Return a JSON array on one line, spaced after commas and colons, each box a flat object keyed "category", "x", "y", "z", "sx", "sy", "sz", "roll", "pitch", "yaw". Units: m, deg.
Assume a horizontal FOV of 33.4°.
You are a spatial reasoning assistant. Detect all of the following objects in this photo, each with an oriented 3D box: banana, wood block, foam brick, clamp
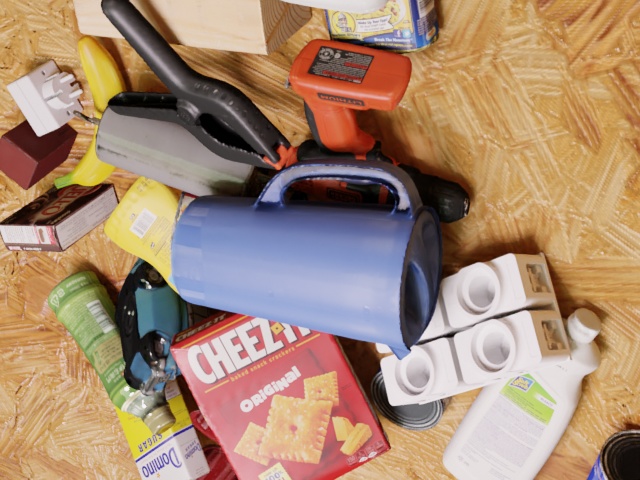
[{"category": "banana", "x": -0.240, "y": -0.129, "z": 1.158, "sx": 0.069, "sy": 0.037, "sz": 0.198, "roll": 2, "pitch": 128, "yaw": -24}, {"category": "wood block", "x": -0.122, "y": -0.237, "z": 0.985, "sx": 0.206, "sy": 0.090, "sz": 0.090, "roll": 11, "pitch": 127, "yaw": 25}, {"category": "foam brick", "x": -0.324, "y": -0.104, "z": 1.214, "sx": 0.053, "sy": 0.078, "sz": 0.051, "roll": 39, "pitch": 132, "yaw": 2}, {"category": "clamp", "x": -0.120, "y": -0.124, "z": 0.997, "sx": 0.210, "sy": 0.036, "sz": 0.165, "roll": 35, "pitch": 153, "yaw": 3}]

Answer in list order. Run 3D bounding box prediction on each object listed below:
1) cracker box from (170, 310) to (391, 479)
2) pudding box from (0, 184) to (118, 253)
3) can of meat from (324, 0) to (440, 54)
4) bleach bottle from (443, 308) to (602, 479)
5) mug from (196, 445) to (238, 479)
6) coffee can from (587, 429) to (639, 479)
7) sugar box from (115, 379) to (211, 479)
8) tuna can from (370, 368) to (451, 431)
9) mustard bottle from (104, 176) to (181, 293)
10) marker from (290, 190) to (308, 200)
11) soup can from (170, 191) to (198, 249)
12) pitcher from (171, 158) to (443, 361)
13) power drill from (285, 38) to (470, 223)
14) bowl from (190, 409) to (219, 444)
[{"category": "cracker box", "x": -0.042, "y": 0.167, "z": 1.157, "sx": 0.164, "sy": 0.072, "sz": 0.213, "roll": -27, "pitch": 98, "yaw": 0}, {"category": "pudding box", "x": -0.300, "y": -0.027, "z": 1.230, "sx": 0.090, "sy": 0.113, "sz": 0.039, "roll": 0, "pitch": 120, "yaw": 30}, {"category": "can of meat", "x": 0.050, "y": -0.209, "z": 0.922, "sx": 0.102, "sy": 0.057, "sz": 0.084, "roll": 7, "pitch": 127, "yaw": 29}, {"category": "bleach bottle", "x": 0.218, "y": 0.166, "z": 1.082, "sx": 0.102, "sy": 0.068, "sz": 0.251, "roll": 32, "pitch": 130, "yaw": 8}, {"category": "mug", "x": -0.135, "y": 0.330, "z": 1.403, "sx": 0.117, "sy": 0.081, "sz": 0.093, "roll": -18, "pitch": 111, "yaw": 39}, {"category": "coffee can", "x": 0.310, "y": 0.275, "z": 1.075, "sx": 0.103, "sy": 0.102, "sz": 0.140, "roll": 24, "pitch": 131, "yaw": 15}, {"category": "sugar box", "x": -0.213, "y": 0.229, "z": 1.368, "sx": 0.094, "sy": 0.048, "sz": 0.176, "roll": -22, "pitch": 86, "yaw": 40}, {"category": "tuna can", "x": 0.100, "y": 0.167, "z": 1.174, "sx": 0.086, "sy": 0.033, "sz": 0.086, "roll": 16, "pitch": 129, "yaw": 21}, {"category": "mustard bottle", "x": -0.142, "y": 0.013, "z": 1.194, "sx": 0.191, "sy": 0.058, "sz": 0.096, "roll": 40, "pitch": 110, "yaw": 0}, {"category": "marker", "x": -0.007, "y": 0.001, "z": 1.133, "sx": 0.020, "sy": 0.020, "sz": 0.121, "roll": -1, "pitch": 121, "yaw": 32}, {"category": "soup can", "x": -0.101, "y": -0.012, "z": 1.128, "sx": 0.102, "sy": 0.068, "sz": 0.069, "roll": 13, "pitch": 131, "yaw": -3}, {"category": "pitcher", "x": -0.013, "y": 0.012, "z": 1.000, "sx": 0.243, "sy": 0.149, "sz": 0.145, "roll": 7, "pitch": 160, "yaw": 21}, {"category": "power drill", "x": 0.048, "y": -0.090, "z": 0.974, "sx": 0.184, "sy": 0.057, "sz": 0.187, "roll": 13, "pitch": 146, "yaw": 15}, {"category": "bowl", "x": -0.073, "y": 0.221, "z": 1.283, "sx": 0.162, "sy": 0.055, "sz": 0.162, "roll": 20, "pitch": 154, "yaw": 10}]
